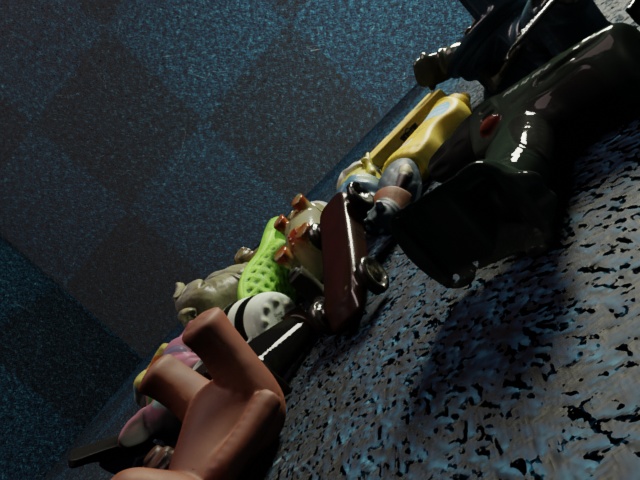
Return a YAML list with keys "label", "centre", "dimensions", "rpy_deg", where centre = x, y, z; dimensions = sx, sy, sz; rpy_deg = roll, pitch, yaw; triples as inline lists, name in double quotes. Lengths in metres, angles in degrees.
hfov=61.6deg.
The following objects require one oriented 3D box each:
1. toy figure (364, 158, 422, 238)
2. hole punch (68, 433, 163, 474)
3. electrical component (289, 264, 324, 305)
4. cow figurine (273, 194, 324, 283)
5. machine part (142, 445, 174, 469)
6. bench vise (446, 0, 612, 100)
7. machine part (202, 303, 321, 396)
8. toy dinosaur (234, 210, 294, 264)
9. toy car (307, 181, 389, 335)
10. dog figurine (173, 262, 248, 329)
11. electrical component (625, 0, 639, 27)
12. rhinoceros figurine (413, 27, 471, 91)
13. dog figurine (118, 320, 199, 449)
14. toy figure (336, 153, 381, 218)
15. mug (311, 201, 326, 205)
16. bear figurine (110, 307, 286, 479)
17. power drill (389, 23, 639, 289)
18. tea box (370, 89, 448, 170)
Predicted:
- label: "toy figure"
  centre: [0.094, -0.052, 0.679]
  dimensions: [0.058, 0.064, 0.154]
  rpy_deg: [1, 36, 21]
- label: "hole punch"
  centre: [-0.267, 0.309, 0.725]
  dimensions: [0.116, 0.092, 0.142]
  rpy_deg: [-16, -9, -24]
- label: "electrical component"
  centre: [-0.011, 0.058, 0.643]
  dimensions: [0.021, 0.063, 0.094]
  rpy_deg: [-45, 8, 7]
- label: "cow figurine"
  centre: [-0.002, -0.002, 0.789]
  dimensions: [0.085, 0.127, 0.195]
  rpy_deg: [-45, 22, 15]
- label: "machine part"
  centre: [-0.172, 0.266, 0.467]
  dimensions: [0.179, 0.056, 0.179]
  rpy_deg: [-46, 8, 8]
- label: "bench vise"
  centre: [0.176, -0.232, 0.544]
  dimensions: [0.129, 0.241, 0.223]
  rpy_deg: [-40, -11, 7]
- label: "machine part"
  centre: [-0.049, 0.117, 0.550]
  dimensions: [0.139, 0.084, 0.039]
  rpy_deg: [-42, -25, -50]
- label: "toy dinosaur"
  centre: [-0.137, 0.082, 1.107]
  dimensions: [0.471, 0.105, 0.198]
  rpy_deg: [-40, -5, -34]
- label: "toy car"
  centre: [0.029, 0.018, 0.577]
  dimensions: [0.089, 0.053, 0.202]
  rpy_deg: [-44, 28, 26]
- label: "dog figurine"
  centre: [-0.140, 0.084, 0.926]
  dimensions: [0.191, 0.121, 0.172]
  rpy_deg: [-27, 11, 7]
- label: "electrical component"
  centre: [0.298, -0.203, 0.391]
  dimensions: [0.075, 0.048, 0.119]
  rpy_deg: [-50, 7, -22]
- label: "rhinoceros figurine"
  centre: [0.247, -0.305, 0.878]
  dimensions: [0.190, 0.073, 0.112]
  rpy_deg: [-19, 12, 6]
- label: "dog figurine"
  centre: [-0.178, 0.204, 0.650]
  dimensions: [0.191, 0.108, 0.219]
  rpy_deg: [-43, 11, 18]
- label: "toy figure"
  centre: [0.067, -0.063, 0.809]
  dimensions: [0.082, 0.089, 0.180]
  rpy_deg: [-31, 19, 12]
- label: "mug"
  centre: [-0.016, -0.007, 0.975]
  dimensions: [0.109, 0.080, 0.107]
  rpy_deg: [-39, 18, 19]
- label: "bear figurine"
  centre: [-0.106, 0.162, 0.392]
  dimensions: [0.120, 0.132, 0.196]
  rpy_deg: [-45, 1, 33]
- label: "power drill"
  centre: [0.138, -0.056, 0.421]
  dimensions: [0.207, 0.086, 0.232]
  rpy_deg: [-42, 6, -39]
- label: "tea box"
  centre: [0.157, -0.171, 0.921]
  dimensions: [0.169, 0.068, 0.098]
  rpy_deg: [-46, 8, 5]
